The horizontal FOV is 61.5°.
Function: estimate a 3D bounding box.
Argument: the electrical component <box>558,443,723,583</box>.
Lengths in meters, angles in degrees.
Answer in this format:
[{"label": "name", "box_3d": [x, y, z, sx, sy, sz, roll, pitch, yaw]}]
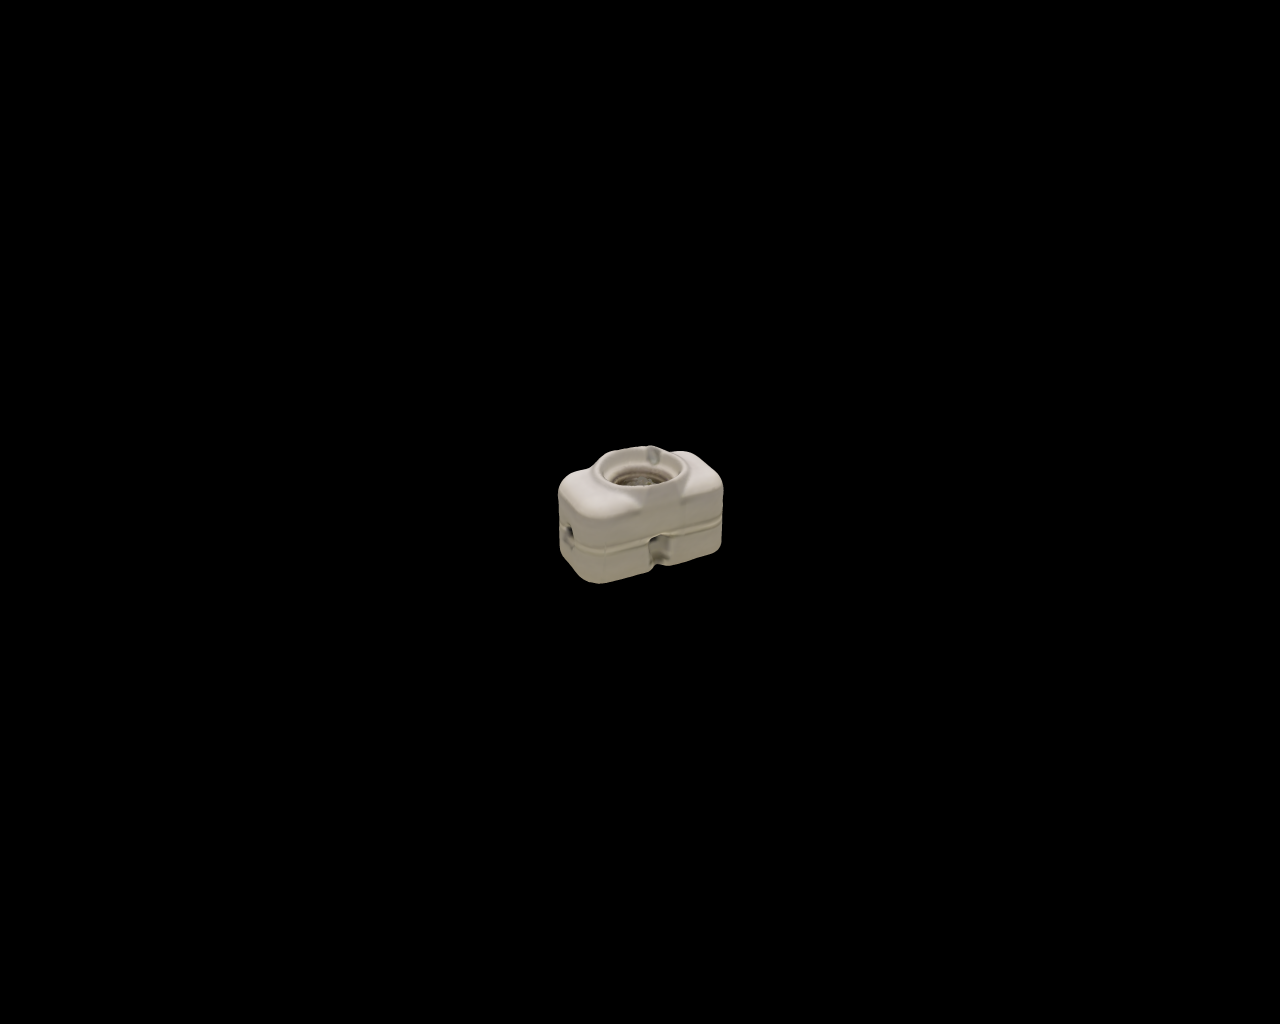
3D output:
[{"label": "electrical component", "box_3d": [0.001, -0.003, 0.650, 0.095, 0.059, 0.054, -13, 32, -22]}]
